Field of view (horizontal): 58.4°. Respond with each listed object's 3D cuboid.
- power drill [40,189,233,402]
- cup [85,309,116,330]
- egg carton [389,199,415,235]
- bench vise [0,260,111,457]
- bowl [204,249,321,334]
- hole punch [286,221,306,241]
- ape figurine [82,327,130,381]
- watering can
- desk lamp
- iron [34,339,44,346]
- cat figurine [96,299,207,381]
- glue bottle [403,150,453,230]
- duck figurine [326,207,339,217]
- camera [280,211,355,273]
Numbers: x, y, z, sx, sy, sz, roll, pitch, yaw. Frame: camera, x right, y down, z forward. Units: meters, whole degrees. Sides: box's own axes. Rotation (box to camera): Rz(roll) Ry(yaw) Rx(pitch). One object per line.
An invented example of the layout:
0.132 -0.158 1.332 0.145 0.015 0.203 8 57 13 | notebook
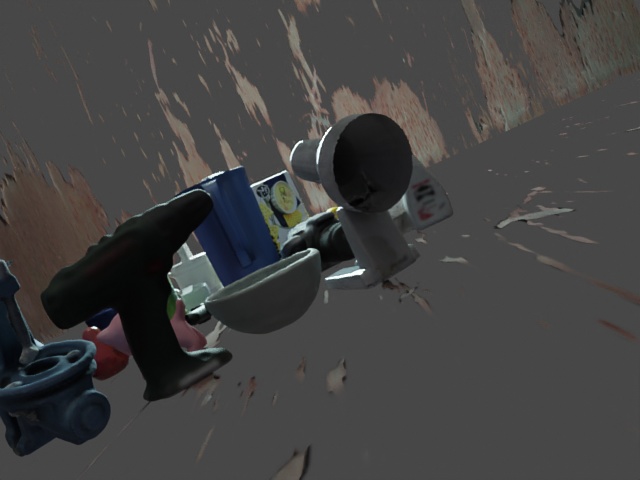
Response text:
-0.192 0.071 0.684 0.230 0.208 0.075 -28 6 -30 | power drill
-0.486 0.207 1.343 0.092 0.095 0.117 -26 5 -16 | cup
0.127 -0.039 1.107 0.107 0.069 0.150 -27 5 -22 | egg carton
-0.352 0.141 0.654 0.207 0.220 0.122 -23 6 23 | bench vise
-0.064 0.078 0.762 0.167 0.075 0.167 -24 5 3 | bowl
-0.019 0.006 1.211 0.108 0.091 0.101 -23 5 15 | hole punch
-0.376 0.191 0.986 0.078 0.092 0.076 -25 5 -2 | ape figurine
-0.317 0.064 1.448 0.173 0.194 0.100 -27 6 -25 | watering can
0.044 -0.047 0.754 0.118 0.213 0.202 -27 6 -26 | desk lamp
-0.463 0.209 0.930 0.119 0.141 0.257 -27 6 -27 | iron
-0.243 0.131 0.818 0.128 0.118 0.067 -25 5 -8 | cat figurine
0.171 -0.109 1.020 0.078 0.173 0.037 -25 5 -7 | glue bottle
0.049 -0.041 1.411 0.077 0.086 0.105 -19 7 46 | duck figurine
0.010 0.004 1.040 0.143 0.101 0.136 -27 5 -21 | camera
